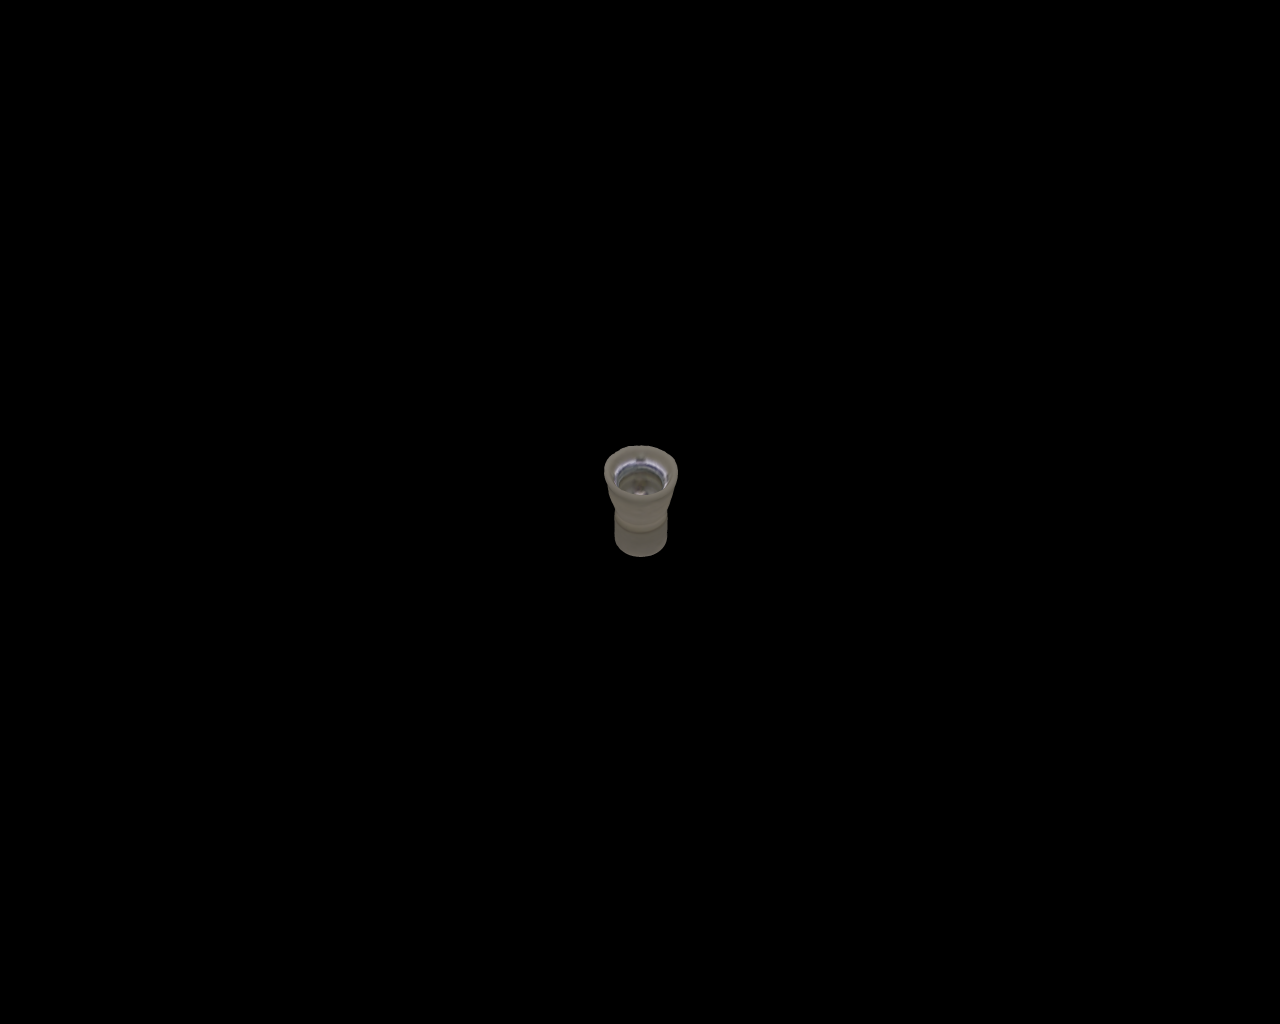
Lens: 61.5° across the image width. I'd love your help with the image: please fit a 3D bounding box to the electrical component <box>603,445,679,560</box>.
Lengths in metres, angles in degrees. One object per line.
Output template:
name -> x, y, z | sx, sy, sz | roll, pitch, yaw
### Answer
electrical component -> 0.001, -0.003, 0.650 | 0.044, 0.044, 0.065 | 0, -44, 0
